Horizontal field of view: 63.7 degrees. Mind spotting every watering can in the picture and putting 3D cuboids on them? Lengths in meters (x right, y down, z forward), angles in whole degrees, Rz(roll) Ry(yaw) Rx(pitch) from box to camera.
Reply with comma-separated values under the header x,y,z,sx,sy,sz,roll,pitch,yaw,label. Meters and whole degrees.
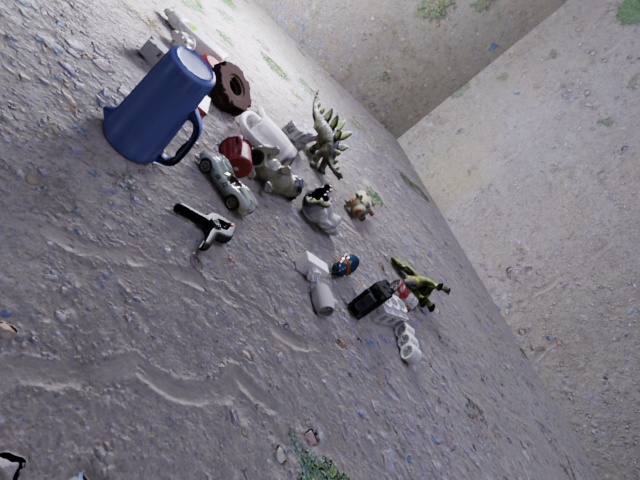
x,y,z,sx,sy,sz,roll,pitch,yaw,label
-0.166,-0.339,1.691,0.222,0.103,0.354,47,19,-14,watering can

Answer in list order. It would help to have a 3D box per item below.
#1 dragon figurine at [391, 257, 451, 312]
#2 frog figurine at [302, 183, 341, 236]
x,y,z,sx,sy,sz,roll,pitch,yaw,label
0.355,0.148,1.991,0.246,0.122,0.405,41,6,41,dragon figurine
0.005,-0.084,1.668,0.140,0.123,0.156,-117,-165,-49,frog figurine
